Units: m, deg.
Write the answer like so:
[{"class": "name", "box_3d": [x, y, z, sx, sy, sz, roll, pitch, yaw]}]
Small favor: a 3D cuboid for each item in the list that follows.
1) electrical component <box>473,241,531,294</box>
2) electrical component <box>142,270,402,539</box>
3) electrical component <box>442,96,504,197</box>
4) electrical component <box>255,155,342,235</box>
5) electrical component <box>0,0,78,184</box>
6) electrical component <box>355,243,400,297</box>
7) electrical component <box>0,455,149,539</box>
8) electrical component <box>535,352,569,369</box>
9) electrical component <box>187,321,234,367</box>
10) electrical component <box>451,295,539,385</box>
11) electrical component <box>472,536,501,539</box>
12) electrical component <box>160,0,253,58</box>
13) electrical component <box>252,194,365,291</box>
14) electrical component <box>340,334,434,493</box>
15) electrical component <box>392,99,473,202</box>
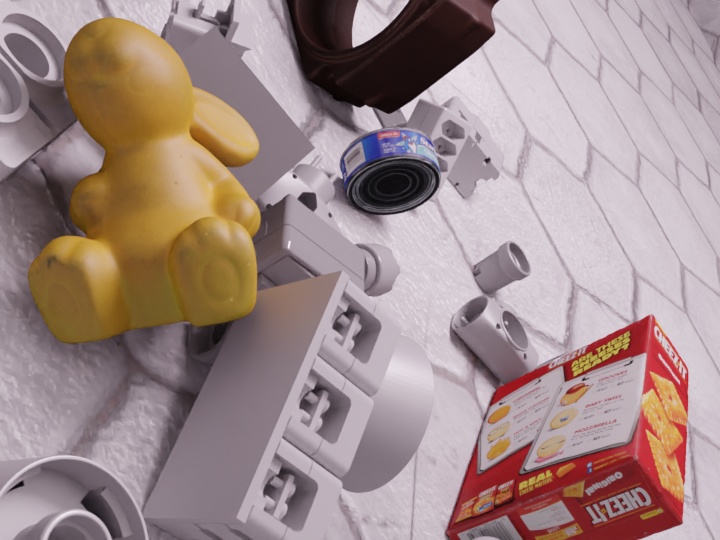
[{"class": "electrical component", "box_3d": [0.141, -0.001, 1.074, 0.040, 0.046, 0.040, 38, 34, -32]}, {"class": "electrical component", "box_3d": [-0.044, 0.084, 0.599, 0.062, 0.089, 0.150, 42, 55, -29]}, {"class": "electrical component", "box_3d": [0.109, -0.133, 1.151, 0.089, 0.050, 0.055, 49, 29, -15]}, {"class": "electrical component", "box_3d": [-0.045, -0.054, 0.816, 0.077, 0.043, 0.079, 47, 61, -19]}, {"class": "electrical component", "box_3d": [-0.243, -0.135, 0.588, 0.186, 0.060, 0.105, 50, 29, -14]}, {"class": "electrical component", "box_3d": [0.000, 0.000, 0.854, 0.062, 0.043, 0.043, 0, 61, -56]}, {"class": "electrical component", "box_3d": [-0.147, 0.132, 0.491, 0.099, 0.064, 0.099, 25, 55, -44]}, {"class": "electrical component", "box_3d": [0.186, 0.114, 1.018, 0.078, 0.058, 0.057, -14, 77, -60]}, {"class": "electrical component", "box_3d": [-0.076, 0.041, 0.681, 0.047, 0.055, 0.055, 29, 39, -36]}, {"class": "electrical component", "box_3d": [0.127, 0.055, 0.997, 0.077, 0.044, 0.079, 47, 29, -19]}, {"class": "electrical component", "box_3d": [0.084, 0.218, 0.756, 0.055, 0.055, 0.047, 63, 25, 9]}, {"class": "electrical component", "box_3d": [-0.119, -0.173, 0.815, 0.064, 0.081, 0.042, 17, 43, -19]}, {"class": "electrical component", "box_3d": [-0.040, 0.005, 0.763, 0.096, 0.062, 0.061, 37, 36, -33]}, {"class": "electrical component", "box_3d": [-0.012, 0.082, 0.690, 0.060, 0.108, 0.108, 27, 40, -34]}, {"class": "electrical component", "box_3d": [0.052, -0.120, 1.035, 0.047, 0.083, 0.076, 23, 5, -46]}]
